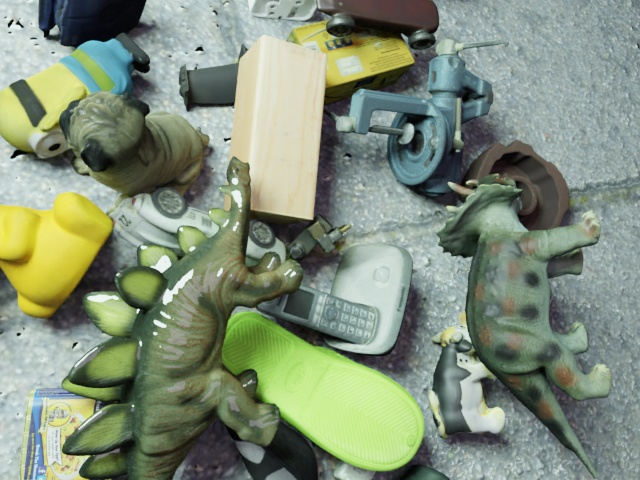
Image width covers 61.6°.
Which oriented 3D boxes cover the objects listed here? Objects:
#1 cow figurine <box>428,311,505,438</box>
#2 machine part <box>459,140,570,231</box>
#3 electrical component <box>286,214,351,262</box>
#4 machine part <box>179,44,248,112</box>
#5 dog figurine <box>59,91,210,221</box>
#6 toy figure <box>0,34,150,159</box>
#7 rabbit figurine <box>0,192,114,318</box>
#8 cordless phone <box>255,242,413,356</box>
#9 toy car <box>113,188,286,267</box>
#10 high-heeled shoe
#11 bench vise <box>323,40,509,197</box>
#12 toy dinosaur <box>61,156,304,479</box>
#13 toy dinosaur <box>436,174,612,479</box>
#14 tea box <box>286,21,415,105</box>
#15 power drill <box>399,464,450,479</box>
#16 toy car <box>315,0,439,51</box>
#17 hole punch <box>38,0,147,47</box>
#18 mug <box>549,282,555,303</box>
[{"bbox_3d":[0.187,0.177,0.727,0.098,0.068,0.167,2,75,-16],"label":"cow figurine"},{"bbox_3d":[0.303,-0.065,0.840,0.179,0.056,0.179,5,75,-20],"label":"machine part"},{"bbox_3d":[-0.002,-0.002,0.680,0.045,0.102,0.078,41,88,-1],"label":"electrical component"},{"bbox_3d":[-0.121,-0.212,0.714,0.139,0.039,0.084,-20,93,-27],"label":"machine part"},{"bbox_3d":[-0.182,-0.108,0.578,0.121,0.190,0.172,47,63,-6],"label":"dog figurine"},{"bbox_3d":[-0.281,-0.168,0.614,0.089,0.082,0.180,38,72,11],"label":"toy figure"},{"bbox_3d":[-0.321,-0.006,0.537,0.173,0.122,0.162,39,87,-31],"label":"rabbit figurine"},{"bbox_3d":[0.017,0.058,0.679,0.184,0.089,0.146,20,70,-12],"label":"cordless phone"},{"bbox_3d":[-0.132,-0.002,0.612,0.201,0.073,0.056,19,54,-35],"label":"toy car"},{"bbox_3d":[-0.056,0.306,0.609,0.249,0.086,0.145,41,97,12],"label":"high-heeled shoe"},{"bbox_3d":[0.131,-0.172,0.738,0.240,0.129,0.223,-1,111,-30],"label":"bench vise"},{"bbox_3d":[-0.141,0.137,0.524,0.198,0.105,0.471,15,80,-26],"label":"toy dinosaur"},{"bbox_3d":[0.248,0.085,0.682,0.192,0.131,0.404,-2,76,12],"label":"toy dinosaur"},{"bbox_3d":[0.039,-0.262,0.774,0.170,0.068,0.098,-21,86,-27],"label":"tea box"},{"bbox_3d":[0.138,0.411,0.646,0.207,0.086,0.232,28,65,-5],"label":"power drill"},{"bbox_3d":[0.079,-0.314,0.737,0.202,0.053,0.089,-4,88,-28],"label":"toy car"},{"bbox_3d":[-0.263,-0.287,0.627,0.092,0.142,0.116,32,56,-17],"label":"hole punch"},{"bbox_3d":[0.286,0.075,0.789,0.109,0.081,0.107,37,77,-13],"label":"mug"}]
